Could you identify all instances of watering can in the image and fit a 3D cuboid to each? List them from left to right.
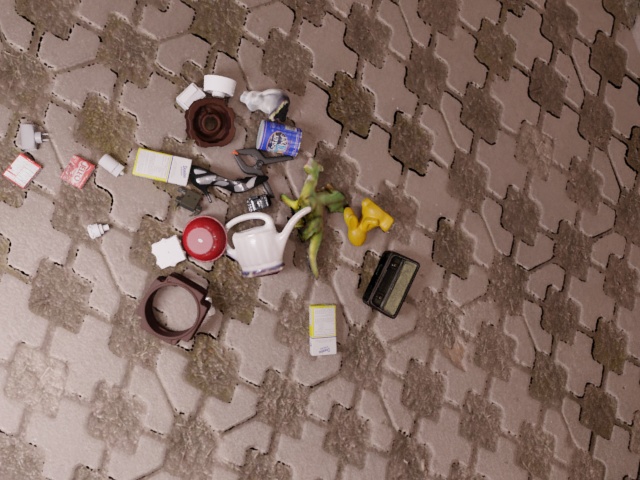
[{"bbox_3d":[-0.172,0.010,1.736,0.346,0.105,0.223,-11,100,15],"label":"watering can"}]

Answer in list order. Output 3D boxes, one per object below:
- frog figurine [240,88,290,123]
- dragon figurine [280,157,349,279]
[{"bbox_3d":[-0.188,-0.487,1.785,0.160,0.120,0.139,38,36,13],"label":"frog figurine"},{"bbox_3d":[0.006,-0.092,1.835,0.245,0.122,0.406,-25,104,-22],"label":"dragon figurine"}]
